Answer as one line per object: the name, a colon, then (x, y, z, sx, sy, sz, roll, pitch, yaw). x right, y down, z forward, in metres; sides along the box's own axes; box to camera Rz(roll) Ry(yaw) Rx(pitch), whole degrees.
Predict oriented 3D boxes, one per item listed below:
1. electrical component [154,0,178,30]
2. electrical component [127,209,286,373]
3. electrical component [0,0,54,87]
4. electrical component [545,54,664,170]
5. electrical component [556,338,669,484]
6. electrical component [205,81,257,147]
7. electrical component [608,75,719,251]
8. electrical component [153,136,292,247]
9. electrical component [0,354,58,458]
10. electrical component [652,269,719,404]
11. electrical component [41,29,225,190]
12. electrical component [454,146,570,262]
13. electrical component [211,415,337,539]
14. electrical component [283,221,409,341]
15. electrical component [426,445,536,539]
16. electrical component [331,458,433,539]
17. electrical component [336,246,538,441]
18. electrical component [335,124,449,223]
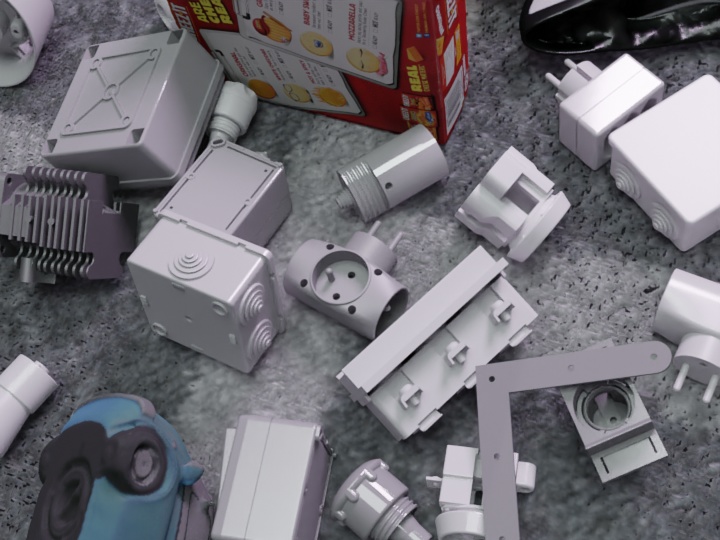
electrical component: (-0.136, -0.224, 0.889, 0.062, 0.048, 0.048, -33, 62, -15)
electrical component: (-0.104, 0.017, 0.728, 0.100, 0.099, 0.048, 21, 57, 19)
electrical component: (-0.303, -0.207, 0.881, 0.099, 0.099, 0.064, 10, 59, 14)
electrical component: (0.169, -0.126, 0.783, 0.066, 0.047, 0.076, -38, 63, -10)
electrical component: (0.155, 0.089, 0.664, 0.042, 0.064, 0.081, -26, 61, 11)
electrical component: (-0.104, -0.113, 0.831, 0.035, 0.035, 0.061, 14, 69, 16)
electrical component: (0.232, -0.072, 0.743, 0.100, 0.048, 0.099, -32, 62, -7)
electrical component: (-0.094, -0.046, 0.783, 0.062, 0.061, 0.096, 25, 62, 21)
electrical component: (-0.243, 0.091, 0.746, 0.044, 0.044, 0.065, 30, 67, 22)
electrical component: (0.225, 0.047, 0.686, 0.077, 0.043, 0.079, 22, 69, 19)
electrical component: (-0.171, -0.119, 0.814, 0.109, 0.056, 0.108, -1, 61, 33)
electrical component: (0.106, -0.043, 0.739, 0.057, 0.078, 0.058, 40, 74, 3)
electrical component: (-0.057, 0.146, 0.673, 0.061, 0.061, 0.096, 5, 64, 12)
electrical component: (0.000, 0.000, 0.748, 0.077, 0.044, 0.079, 28, 71, 22)
electrical component: (0.073, 0.143, 0.662, 0.066, 0.048, 0.055, 5, 56, 12)
electrical component: (0.016, 0.152, 0.668, 0.062, 0.048, 0.048, 38, 75, 18)
electrical component: (0.052, 0.050, 0.701, 0.121, 0.078, 0.063, -41, 86, -12)
electrical component: (0.019, -0.068, 0.781, 0.081, 0.043, 0.043, -30, 62, -7)
